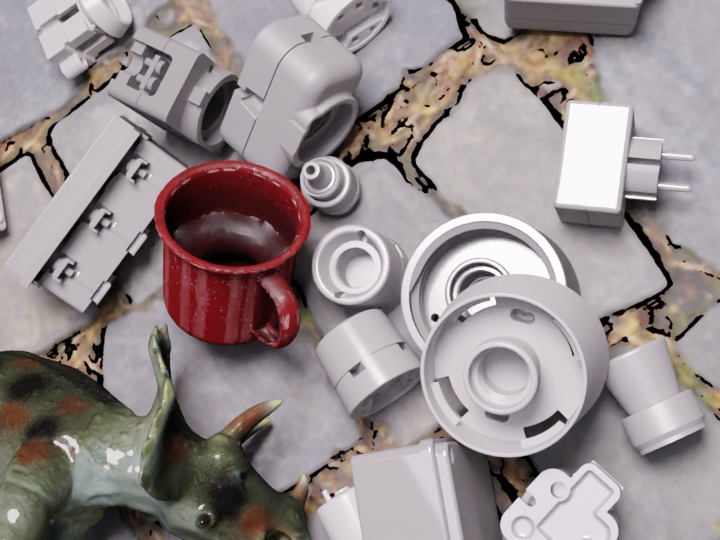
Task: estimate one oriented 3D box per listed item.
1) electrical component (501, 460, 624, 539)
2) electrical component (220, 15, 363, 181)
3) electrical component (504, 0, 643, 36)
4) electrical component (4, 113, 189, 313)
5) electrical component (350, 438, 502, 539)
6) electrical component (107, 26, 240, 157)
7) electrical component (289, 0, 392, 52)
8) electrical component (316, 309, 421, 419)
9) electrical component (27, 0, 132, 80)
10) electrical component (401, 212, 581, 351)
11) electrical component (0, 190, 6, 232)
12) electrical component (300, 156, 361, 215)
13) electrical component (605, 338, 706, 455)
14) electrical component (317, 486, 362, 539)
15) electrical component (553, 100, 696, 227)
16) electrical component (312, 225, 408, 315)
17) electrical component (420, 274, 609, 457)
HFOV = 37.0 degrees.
[{"bbox_3d":[0.116,0.145,0.617,0.058,0.057,0.078,43,94,17],"label":"electrical component"},{"bbox_3d":[-0.041,-0.104,0.683,0.059,0.054,0.095,44,132,17],"label":"electrical component"},{"bbox_3d":[0.139,-0.182,0.664,0.096,0.061,0.061,6,83,9],"label":"electrical component"},{"bbox_3d":[-0.172,-0.037,0.718,0.063,0.078,0.121,36,92,-11],"label":"electrical component"},{"bbox_3d":[0.043,0.152,0.609,0.056,0.109,0.108,-13,78,16],"label":"electrical component"},{"bbox_3d":[-0.113,-0.113,0.705,0.056,0.089,0.050,27,89,18],"label":"electrical component"},{"bbox_3d":[-0.015,-0.177,0.706,0.055,0.055,0.047,-40,70,6],"label":"electrical component"},{"bbox_3d":[0.005,0.057,0.664,0.055,0.055,0.047,-37,70,7],"label":"electrical component"},{"bbox_3d":[-0.196,-0.177,0.760,0.055,0.048,0.066,-29,75,17],"label":"electrical component"},{"bbox_3d":[0.076,0.017,0.646,0.108,0.060,0.108,-2,81,15],"label":"electrical component"},{"bbox_3d":[-0.297,-0.065,0.743,0.048,0.100,0.099,-19,77,25],"label":"electrical component"},{"bbox_3d":[-0.022,-0.056,0.684,0.035,0.061,0.035,-2,81,15],"label":"electrical component"},{"bbox_3d":[0.168,0.073,0.620,0.045,0.045,0.055,-27,76,10],"label":"electrical component"},{"bbox_3d":[0.005,0.165,0.653,0.040,0.040,0.078,-32,75,9],"label":"electrical component"},{"bbox_3d":[0.160,-0.061,0.642,0.077,0.047,0.065,7,83,16],"label":"electrical component"},{"bbox_3d":[0.000,0.000,0.677,0.055,0.047,0.055,-2,81,15],"label":"electrical component"},{"bbox_3d":[0.084,0.053,0.595,0.099,0.064,0.099,3,99,18],"label":"electrical component"}]
